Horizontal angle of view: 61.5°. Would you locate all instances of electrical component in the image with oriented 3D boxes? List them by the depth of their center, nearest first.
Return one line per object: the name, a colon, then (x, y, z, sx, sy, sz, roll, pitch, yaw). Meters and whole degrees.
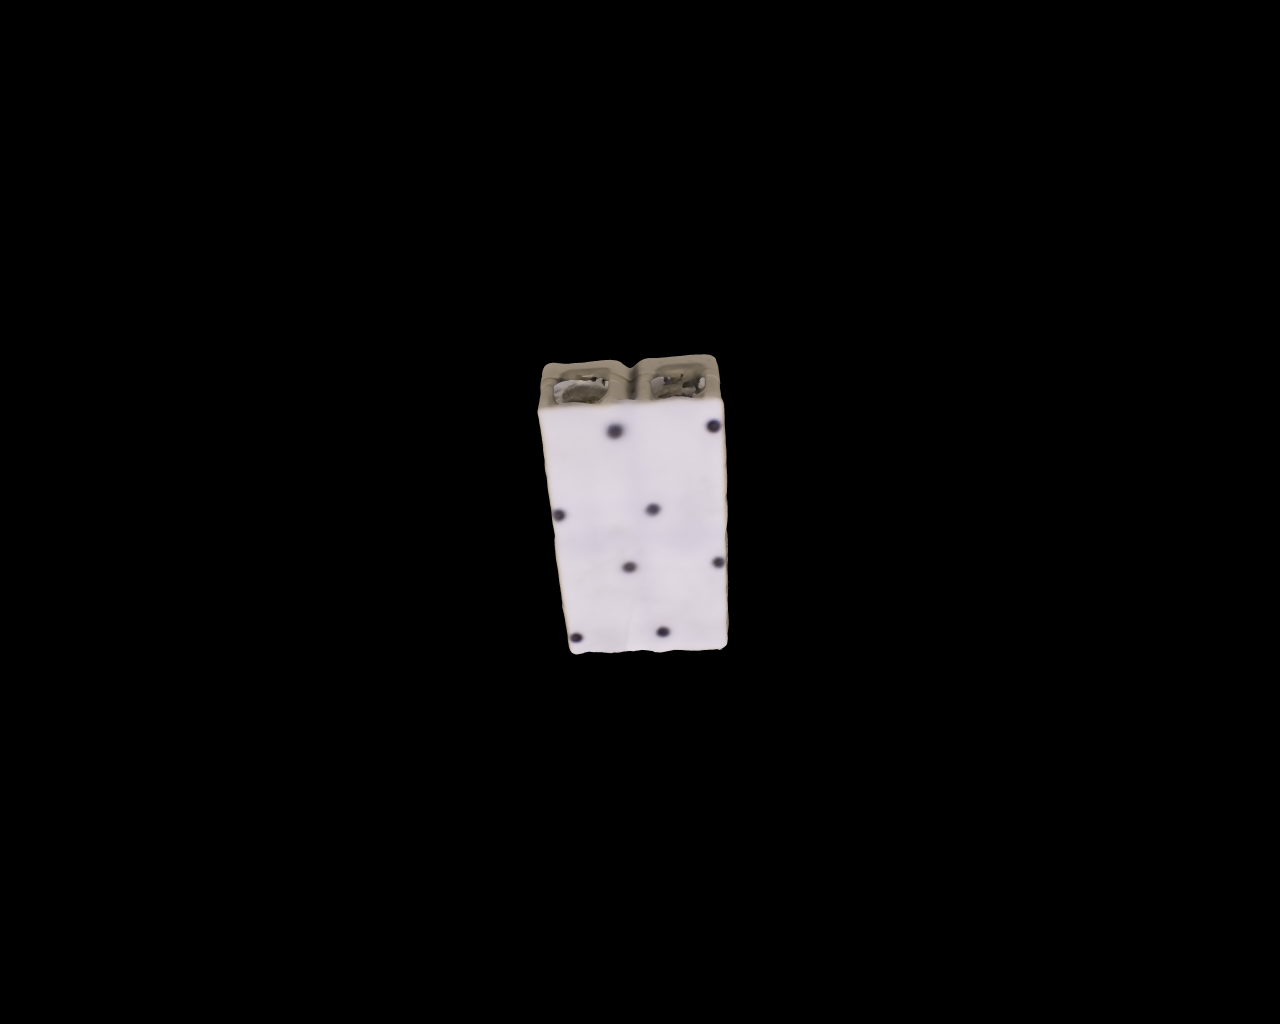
electrical component: (0.001, -0.003, 0.650, 0.105, 0.186, 0.060, -3, 36, 2)
